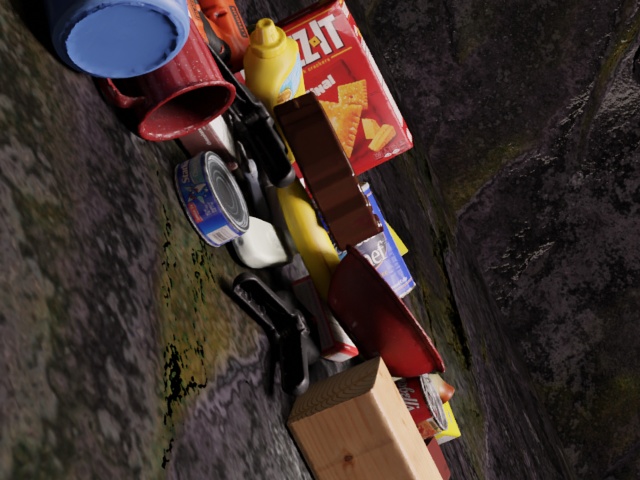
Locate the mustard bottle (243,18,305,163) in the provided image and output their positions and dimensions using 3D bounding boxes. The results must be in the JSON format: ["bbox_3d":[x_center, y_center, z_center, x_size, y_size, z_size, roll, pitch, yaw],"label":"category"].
[{"bbox_3d":[-0.051,-0.176,1.222,0.191,0.058,0.096,82,27,-53],"label":"mustard bottle"}]

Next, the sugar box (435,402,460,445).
[{"bbox_3d":[0.135,0.222,1.423,0.093,0.048,0.176,69,12,18],"label":"sugar box"}]

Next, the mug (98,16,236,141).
[{"bbox_3d":[-0.141,-0.143,0.926,0.117,0.093,0.081,-15,72,-40],"label":"mug"}]

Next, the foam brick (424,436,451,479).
[{"bbox_3d":[0.116,0.269,1.249,0.053,0.051,0.078,68,13,5],"label":"foam brick"}]

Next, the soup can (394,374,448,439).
[{"bbox_3d":[0.074,0.185,1.115,0.068,0.102,0.068,59,14,-26],"label":"soup can"}]

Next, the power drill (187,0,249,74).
[{"bbox_3d":[-0.144,-0.256,1.165,0.184,0.057,0.187,70,16,5],"label":"power drill"}]

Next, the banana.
[{"bbox_3d":[-0.003,0.013,1.136,0.070,0.037,0.197,-113,177,-61],"label":"banana"}]

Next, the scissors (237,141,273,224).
[{"bbox_3d":[-0.067,-0.054,1.092,0.202,0.016,0.096,-123,-165,-85],"label":"scissors"}]

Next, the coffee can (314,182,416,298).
[{"bbox_3d":[0.041,0.014,1.298,0.140,0.103,0.102,64,13,-6],"label":"coffee can"}]

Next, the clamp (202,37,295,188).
[{"bbox_3d":[-0.074,-0.129,1.073,0.164,0.036,0.210,56,4,-5],"label":"clamp"}]

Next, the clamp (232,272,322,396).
[{"bbox_3d":[-0.028,0.095,1.019,0.120,0.039,0.171,70,13,14],"label":"clamp"}]

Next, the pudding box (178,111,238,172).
[{"bbox_3d":[-0.123,-0.127,1.046,0.090,0.039,0.113,-102,166,-50],"label":"pudding box"}]

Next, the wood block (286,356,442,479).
[{"bbox_3d":[0.059,0.229,1.005,0.206,0.091,0.090,64,13,-9],"label":"wood block"}]

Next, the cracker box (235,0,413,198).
[{"bbox_3d":[0.000,-0.178,1.351,0.213,0.164,0.072,61,12,-18],"label":"cracker box"}]

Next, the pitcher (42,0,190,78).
[{"bbox_3d":[-0.188,-0.259,0.870,0.145,0.149,0.243,73,2,-64],"label":"pitcher"}]

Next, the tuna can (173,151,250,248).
[{"bbox_3d":[-0.099,-0.038,0.989,0.086,0.034,0.086,59,14,-25],"label":"tuna can"}]

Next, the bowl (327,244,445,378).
[{"bbox_3d":[0.055,0.084,1.073,0.162,0.055,0.162,53,-6,7],"label":"bowl"}]

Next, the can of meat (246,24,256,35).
[{"bbox_3d":[-0.069,-0.237,1.428,0.102,0.057,0.083,65,15,0],"label":"can of meat"}]

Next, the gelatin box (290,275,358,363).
[{"bbox_3d":[0.004,0.088,1.182,0.073,0.030,0.089,31,36,-66],"label":"gelatin box"}]

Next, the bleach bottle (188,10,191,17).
[{"bbox_3d":[-0.195,-0.296,1.021,0.102,0.068,0.251,36,29,-62],"label":"bleach bottle"}]
